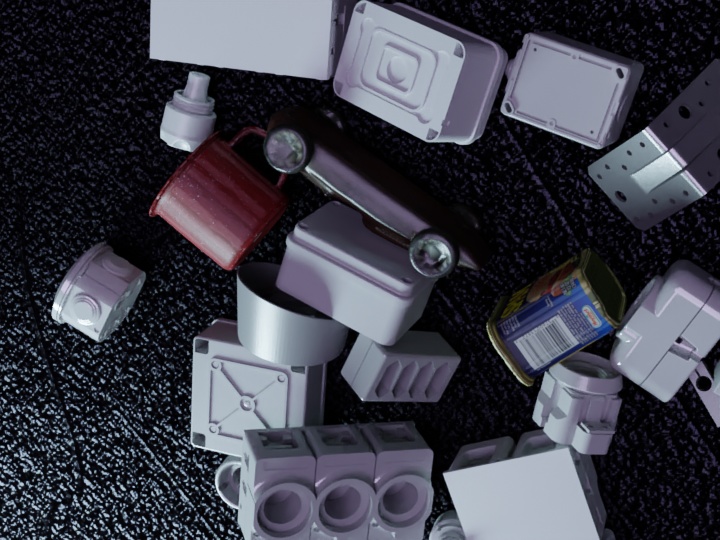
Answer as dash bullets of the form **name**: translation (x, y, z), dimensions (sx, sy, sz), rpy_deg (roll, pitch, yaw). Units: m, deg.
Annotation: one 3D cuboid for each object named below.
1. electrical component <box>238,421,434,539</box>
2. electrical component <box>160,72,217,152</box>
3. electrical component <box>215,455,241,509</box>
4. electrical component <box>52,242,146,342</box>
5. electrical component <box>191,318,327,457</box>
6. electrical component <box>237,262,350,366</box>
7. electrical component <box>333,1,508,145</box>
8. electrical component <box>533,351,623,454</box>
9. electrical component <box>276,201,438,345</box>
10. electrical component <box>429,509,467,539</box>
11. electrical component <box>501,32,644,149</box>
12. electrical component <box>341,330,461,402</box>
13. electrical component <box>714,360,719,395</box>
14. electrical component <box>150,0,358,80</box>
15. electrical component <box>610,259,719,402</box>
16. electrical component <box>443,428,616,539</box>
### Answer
- **electrical component**: translation (-0.020, 0.182, 0.895), dimensions (0.150, 0.061, 0.089), rpy_deg (0, 109, -17)
- **electrical component**: translation (-0.140, -0.133, 0.894), dimensions (0.043, 0.043, 0.062), rpy_deg (22, 110, 12)
- **electrical component**: translation (-0.099, 0.184, 0.971), dimensions (0.055, 0.047, 0.055), rpy_deg (5, 107, 17)
- **electrical component**: translation (-0.231, 0.020, 0.951), dimensions (0.051, 0.080, 0.080), rpy_deg (32, 113, 2)
- **electrical component**: translation (-0.088, 0.107, 0.939), dimensions (0.109, 0.056, 0.108), rpy_deg (10, 109, 16)
- **electrical component**: translation (-0.055, 0.034, 0.884), dimensions (0.099, 0.099, 0.064), rpy_deg (16, 116, 14)
- **electrical component**: translation (0.045, -0.147, 0.798), dimensions (0.113, 0.057, 0.078), rpy_deg (33, 116, 34)
- **electrical component**: translation (0.172, 0.099, 0.839), dimensions (0.058, 0.078, 0.057), rpy_deg (4, 110, -20)
- **electrical component**: translation (0.000, 0.000, 0.860), dimensions (0.113, 0.078, 0.057), rpy_deg (28, 120, 14)
- **electrical component**: translation (0.078, 0.230, 0.911), dimensions (0.040, 0.078, 0.040), rpy_deg (0, 93, 11)
- **electrical component**: translation (0.151, -0.135, 0.788), dimensions (0.096, 0.061, 0.061), rpy_deg (24, 112, 20)
- **electrical component**: translation (0.025, 0.067, 0.885), dimensions (0.075, 0.083, 0.047), rpy_deg (48, 122, 43)
- **electrical component**: translation (0.304, 0.061, 0.789), dimensions (0.061, 0.062, 0.096), rpy_deg (22, 111, 12)
- **electrical component**: translation (-0.082, -0.204, 0.843), dimensions (0.150, 0.062, 0.089), rpy_deg (10, 109, 16)
- **electrical component**: translation (0.234, 0.043, 0.812), dimensions (0.059, 0.054, 0.095), rpy_deg (34, 114, 7)
- **electrical component**: translation (0.154, 0.229, 0.890), dimensions (0.105, 0.060, 0.186), rpy_deg (-16, 100, 22)
